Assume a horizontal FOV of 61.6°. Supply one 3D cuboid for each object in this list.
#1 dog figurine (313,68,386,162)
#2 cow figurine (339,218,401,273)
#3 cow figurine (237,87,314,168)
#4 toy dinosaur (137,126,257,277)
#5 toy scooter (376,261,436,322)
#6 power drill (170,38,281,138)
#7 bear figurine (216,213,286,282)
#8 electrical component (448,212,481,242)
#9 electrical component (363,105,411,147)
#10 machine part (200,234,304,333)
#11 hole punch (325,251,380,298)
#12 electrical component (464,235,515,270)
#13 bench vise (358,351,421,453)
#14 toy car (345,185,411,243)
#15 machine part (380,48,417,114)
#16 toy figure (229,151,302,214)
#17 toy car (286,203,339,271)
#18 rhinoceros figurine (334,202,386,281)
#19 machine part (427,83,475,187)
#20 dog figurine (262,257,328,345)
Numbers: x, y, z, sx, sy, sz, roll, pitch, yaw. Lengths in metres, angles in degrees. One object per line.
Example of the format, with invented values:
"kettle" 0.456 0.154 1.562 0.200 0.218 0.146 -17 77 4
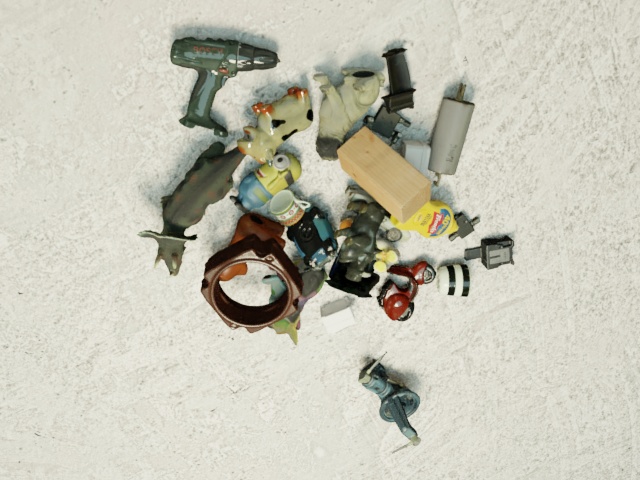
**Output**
"dog figurine" 0.068 -0.280 1.222 0.172 0.121 0.190 -5 126 3
"cow figurine" 0.127 0.003 1.337 0.167 0.098 0.068 44 110 12
"cow figurine" -0.099 -0.247 1.195 0.195 0.086 0.127 -33 118 -21
"toy dinosaur" -0.273 -0.102 1.208 0.131 0.192 0.404 33 107 -18
"toy scooter" 0.204 0.120 1.398 0.135 0.075 0.183 26 105 -14
"power drill" -0.218 -0.333 1.178 0.232 0.086 0.207 13 114 -8
"bear figurine" -0.183 0.036 1.310 0.132 0.120 0.195 25 110 -18
"electrical component" 0.361 -0.039 1.373 0.094 0.021 0.063 -34 110 10
"electrical component" 0.153 -0.266 1.252 0.102 0.045 0.078 31 108 -16
"machine part" -0.155 0.104 1.234 0.201 0.087 0.201 -27 114 12
"hole punch" 0.088 0.078 1.376 0.142 0.092 0.115 18 139 -14
"electrical component" 0.441 0.034 1.396 0.119 0.048 0.074 -7 112 -3
"bench vise" 0.201 0.441 1.451 0.129 0.241 0.223 -34 127 6
"toy car" 0.141 -0.065 1.318 0.201 0.073 0.056 38 108 -18
"machine part" 0.174 -0.359 1.212 0.084 0.039 0.138 -15 110 -16
"toy figure" -0.125 -0.136 1.262 0.180 0.089 0.082 -42 71 7
"toy car" -0.003 -0.004 1.310 0.109 0.162 0.103 -42 153 22
"rhinoceros figurine" 0.095 0.001 1.245 0.112 0.073 0.190 18 90 -33
"machine part" 0.302 -0.241 1.256 0.079 0.079 0.243 9 110 -8
"dog figurine" -0.060 0.158 1.375 0.192 0.108 0.219 -10 117 8
